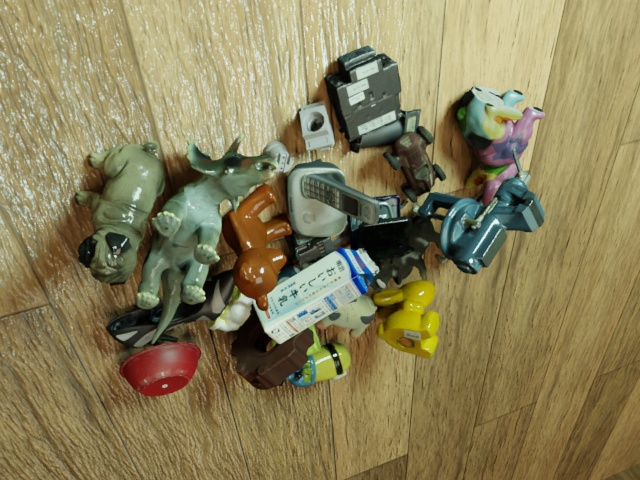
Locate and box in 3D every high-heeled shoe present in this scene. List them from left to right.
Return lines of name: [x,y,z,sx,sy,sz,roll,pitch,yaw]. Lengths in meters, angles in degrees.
high-heeled shoe: [-0.270,0.114,0.981,0.145,0.086,0.248,27,116,-39]

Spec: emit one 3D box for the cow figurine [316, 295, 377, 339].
cow figurine: [0.042,0.131,1.145,0.194,0.086,0.127,26,117,-35]

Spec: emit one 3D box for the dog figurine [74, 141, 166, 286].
dog figurine: [-0.280,-0.044,0.787,0.121,0.191,0.172,14,116,-33]

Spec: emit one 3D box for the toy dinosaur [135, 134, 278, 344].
toy dinosaur: [-0.216,-0.008,0.879,0.131,0.192,0.404,26,130,-16]

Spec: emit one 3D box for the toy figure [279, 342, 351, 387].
toy figure: [-0.014,0.289,1.241,0.180,0.082,0.089,-2,127,-21]

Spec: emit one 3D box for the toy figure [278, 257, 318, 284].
toy figure: [-0.043,0.069,1.072,0.154,0.058,0.064,-43,124,11]

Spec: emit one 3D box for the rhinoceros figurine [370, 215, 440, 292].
rhinoceros figurine: [0.178,0.034,1.142,0.112,0.073,0.190,25,111,-38]

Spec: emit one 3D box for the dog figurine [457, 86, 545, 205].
dog figurine: [0.324,-0.172,1.037,0.191,0.109,0.219,-3,128,-24]

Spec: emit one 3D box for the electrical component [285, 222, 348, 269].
electrical component: [-0.002,-0.003,1.030,0.119,0.075,0.047,-26,132,-9]

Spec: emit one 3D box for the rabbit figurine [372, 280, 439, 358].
rabbit figurine: [0.203,0.163,1.214,0.163,0.173,0.121,3,138,29]

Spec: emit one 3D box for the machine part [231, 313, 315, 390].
machine part: [-0.098,0.207,1.081,0.179,0.179,0.056,-36,129,3]

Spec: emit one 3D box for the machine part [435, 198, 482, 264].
machine part: [0.349,-0.037,1.166,0.243,0.079,0.079,-44,131,9]

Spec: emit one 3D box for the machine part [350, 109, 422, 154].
machine part: [0.120,-0.191,0.969,0.139,0.039,0.084,-19,139,-14]

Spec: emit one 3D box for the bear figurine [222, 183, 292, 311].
bear figurine: [-0.099,0.013,0.913,0.132,0.196,0.120,-30,129,-4]

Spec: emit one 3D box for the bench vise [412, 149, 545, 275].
bench vise: [0.277,-0.051,1.001,0.128,0.241,0.223,31,84,-41]

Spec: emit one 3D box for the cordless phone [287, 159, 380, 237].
cordless phone: [0.032,-0.051,0.927,0.089,0.184,0.146,-32,137,-33]

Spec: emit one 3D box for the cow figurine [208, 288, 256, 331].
cow figurine: [-0.143,0.110,1.051,0.167,0.068,0.098,-47,136,17]

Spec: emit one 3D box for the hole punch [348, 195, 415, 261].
hole punch: [0.113,-0.023,1.058,0.142,0.092,0.115,-9,136,-11]

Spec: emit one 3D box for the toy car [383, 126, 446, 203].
toy car: [0.185,-0.134,1.010,0.089,0.053,0.202,-39,147,2]

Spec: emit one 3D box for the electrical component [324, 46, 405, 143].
electrical component: [0.075,-0.246,0.891,0.115,0.058,0.134,-25,131,-9]
